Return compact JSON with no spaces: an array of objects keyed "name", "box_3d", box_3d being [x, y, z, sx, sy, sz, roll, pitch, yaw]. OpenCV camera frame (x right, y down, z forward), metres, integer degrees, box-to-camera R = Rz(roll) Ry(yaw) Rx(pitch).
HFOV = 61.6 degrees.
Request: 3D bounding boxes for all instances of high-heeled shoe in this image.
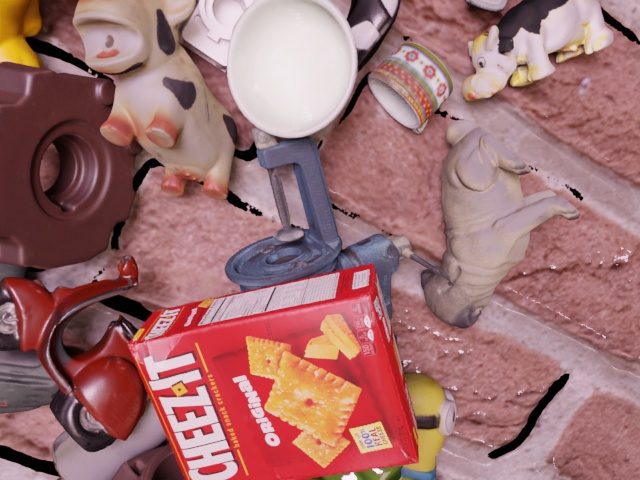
[{"name":"high-heeled shoe","box_3d":[0.019,-0.257,0.516,0.145,0.086,0.248,37,96,-4]}]

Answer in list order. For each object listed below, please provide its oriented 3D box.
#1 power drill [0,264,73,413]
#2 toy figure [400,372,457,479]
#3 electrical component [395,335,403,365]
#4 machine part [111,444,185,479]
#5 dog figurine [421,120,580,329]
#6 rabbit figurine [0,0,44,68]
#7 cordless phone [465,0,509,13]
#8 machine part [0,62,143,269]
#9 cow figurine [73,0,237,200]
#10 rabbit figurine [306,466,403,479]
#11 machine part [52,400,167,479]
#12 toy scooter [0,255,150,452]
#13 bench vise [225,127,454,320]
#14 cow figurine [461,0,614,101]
[{"name":"power drill","box_3d":[-0.348,0.072,0.498,0.232,0.086,0.207,11,96,-17]},{"name":"toy figure","box_3d":[0.104,0.249,0.648,0.089,0.082,0.180,16,101,-19]},{"name":"electrical component","box_3d":[0.051,0.130,0.604,0.119,0.075,0.047,0,85,-47]},{"name":"machine part","box_3d":[-0.106,0.294,0.526,0.087,0.201,0.201,-58,153,12]},{"name":"dog figurine","box_3d":[0.157,-0.014,0.598,0.190,0.121,0.172,-47,75,18]},{"name":"rabbit figurine","box_3d":[-0.244,-0.217,0.426,0.173,0.121,0.162,-17,69,22]},{"name":"cordless phone","box_3d":[0.150,-0.330,0.524,0.146,0.089,0.184,10,105,-16]},{"name":"machine part","box_3d":[-0.224,-0.059,0.451,0.056,0.179,0.179,12,102,19]},{"name":"cow figurine","box_3d":[-0.132,-0.131,0.461,0.086,0.194,0.127,1,66,19]},{"name":"rabbit figurine","box_3d":[0.008,0.210,0.589,0.121,0.170,0.159,-44,152,1]},{"name":"machine part","box_3d":[-0.188,0.182,0.563,0.243,0.079,0.079,-40,109,-3]},{"name":"toy scooter","box_3d":[-0.202,0.091,0.490,0.135,0.075,0.183,-39,111,-26]},{"name":"bench vise","box_3d":[-0.005,-0.004,0.544,0.224,0.129,0.240,-19,111,-12]},{"name":"cow figurine","box_3d":[0.217,-0.215,0.572,0.167,0.068,0.098,-27,102,-10]}]
